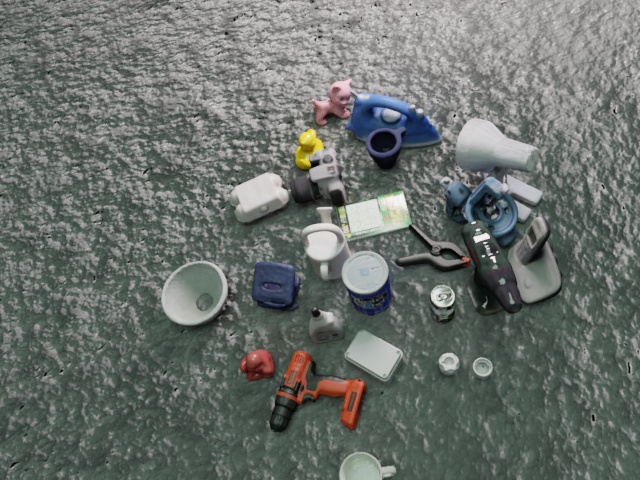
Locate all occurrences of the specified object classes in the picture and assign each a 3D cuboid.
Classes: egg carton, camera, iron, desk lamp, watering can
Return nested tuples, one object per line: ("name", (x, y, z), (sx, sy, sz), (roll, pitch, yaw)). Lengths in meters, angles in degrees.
("egg carton", (-0.160, -0.109, 1.507), (0.150, 0.069, 0.107), (-25, 61, -2))
("camera", (-0.011, -0.160, 1.484), (0.136, 0.101, 0.143), (-15, 61, 4))
("iron", (0.194, -0.327, 1.504), (0.257, 0.142, 0.119), (15, 67, 18))
("desk lamp", (0.422, -0.170, 1.336), (0.202, 0.214, 0.118), (31, 73, 24))
("watering can", (0.010, 0.005, 1.343), (0.101, 0.194, 0.172), (-23, 61, -1))

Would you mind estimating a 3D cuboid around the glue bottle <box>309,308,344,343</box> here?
("glue bottle", (0.005, 0.183, 1.265), (0.078, 0.173, 0.037), (-11, 62, 6))

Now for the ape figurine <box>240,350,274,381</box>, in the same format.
("ape figurine", (-0.143, 0.280, 1.292), (0.077, 0.092, 0.076), (24, 71, 22))

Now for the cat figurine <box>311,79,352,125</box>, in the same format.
("cat figurine", (0.037, -0.391, 1.582), (0.127, 0.118, 0.067), (-18, 61, 2))

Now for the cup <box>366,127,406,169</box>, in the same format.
("cup", (0.178, -0.237, 1.488), (0.118, 0.095, 0.091), (-38, 62, -9))

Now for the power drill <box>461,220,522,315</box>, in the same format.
("power drill", (0.365, 0.081, 1.223), (0.075, 0.209, 0.229), (-19, 61, 2))

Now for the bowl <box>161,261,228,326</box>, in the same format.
("bowl", (-0.297, 0.141, 1.404), (0.167, 0.075, 0.167), (-5, 63, 9))

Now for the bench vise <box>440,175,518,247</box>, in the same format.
("bench vise", (0.356, -0.084, 1.303), (0.206, 0.220, 0.121), (21, 69, 21))

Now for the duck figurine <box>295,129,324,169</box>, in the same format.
("duck figurine", (-0.034, -0.249, 1.543), (0.077, 0.086, 0.105), (16, 68, 19))

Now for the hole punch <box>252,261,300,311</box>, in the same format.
("hole punch", (-0.106, 0.111, 1.371), (0.108, 0.091, 0.101), (5, 65, 14))

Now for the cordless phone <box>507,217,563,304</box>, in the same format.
("cordless phone", (0.470, 0.043, 1.234), (0.094, 0.185, 0.147), (-15, 61, 4))
